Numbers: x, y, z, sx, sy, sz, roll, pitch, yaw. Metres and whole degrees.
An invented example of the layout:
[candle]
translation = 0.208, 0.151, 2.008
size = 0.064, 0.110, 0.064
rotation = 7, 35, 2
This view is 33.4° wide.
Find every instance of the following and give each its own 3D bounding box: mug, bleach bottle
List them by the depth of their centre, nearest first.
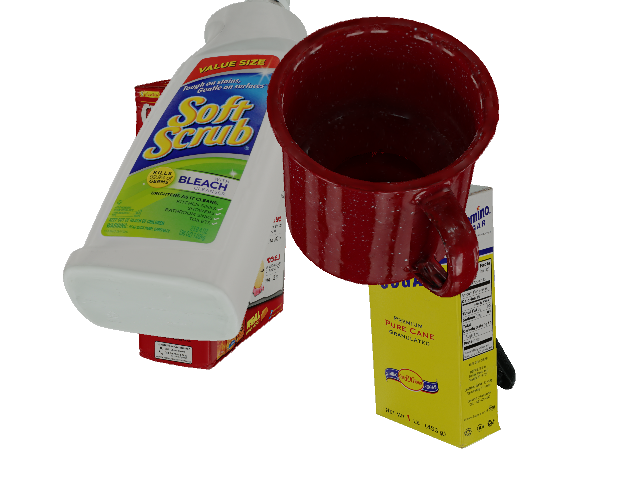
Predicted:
[mug]
translation = 0.031, -0.025, 0.452
size = 0.093, 0.117, 0.081
rotation = -26, -30, -17
[bleach bottle]
translation = -0.067, -0.063, 0.649
size = 0.102, 0.250, 0.068
rotation = 6, -35, 11

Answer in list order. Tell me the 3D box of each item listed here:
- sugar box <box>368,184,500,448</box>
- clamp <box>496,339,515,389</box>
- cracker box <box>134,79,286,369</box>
[sugar box]
translation = 0.077, 0.047, 0.746
size = 0.048, 0.176, 0.094
rotation = -17, 18, -36
[clamp]
translation = 0.113, 0.066, 0.964
size = 0.120, 0.171, 0.039
rotation = -15, 1, -37
[cracker box]
translation = -0.085, -0.025, 0.859
size = 0.072, 0.214, 0.164
rotation = 6, 15, 18
